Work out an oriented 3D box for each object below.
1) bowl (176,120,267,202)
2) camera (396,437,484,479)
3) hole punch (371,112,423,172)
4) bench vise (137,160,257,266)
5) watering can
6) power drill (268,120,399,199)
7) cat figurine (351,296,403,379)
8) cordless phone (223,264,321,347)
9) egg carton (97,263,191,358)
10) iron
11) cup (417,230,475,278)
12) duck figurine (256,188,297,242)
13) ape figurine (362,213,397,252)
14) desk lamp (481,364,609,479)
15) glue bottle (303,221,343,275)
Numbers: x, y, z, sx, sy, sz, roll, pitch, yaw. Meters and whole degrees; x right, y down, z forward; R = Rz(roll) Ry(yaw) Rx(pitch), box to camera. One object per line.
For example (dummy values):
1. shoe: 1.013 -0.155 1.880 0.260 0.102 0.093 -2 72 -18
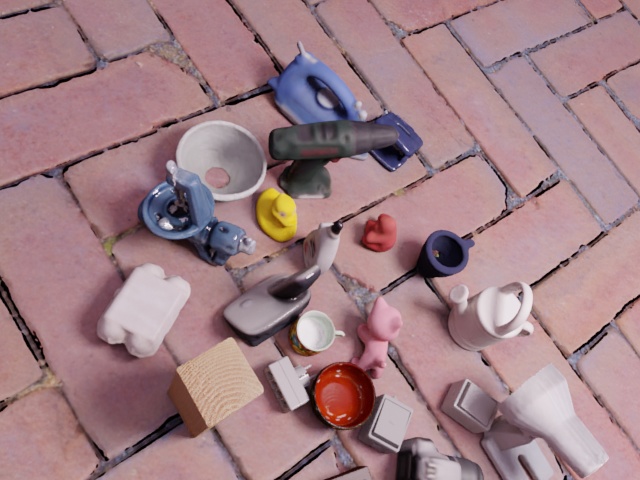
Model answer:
1. bowl: -0.188 -0.135 1.074 0.168 0.074 0.167 7 66 -16
2. camera: 0.205 0.413 0.958 0.137 0.100 0.143 14 64 -13
3. hole punch: 0.162 -0.221 1.219 0.108 0.091 0.101 44 62 3
4. bench vise: -0.197 -0.053 0.953 0.208 0.219 0.121 12 65 -13
5. watering can: 0.319 0.137 1.061 0.173 0.194 0.101 3 67 -17
6. power drill: 0.008 -0.155 1.072 0.230 0.208 0.075 -2 69 -19
7. cat figurine: 0.109 0.172 1.018 0.067 0.117 0.128 15 64 -12
8. cordless phone: -0.075 0.096 0.950 0.148 0.185 0.094 -36 82 -28
9. egg carton: -0.287 0.113 0.937 0.107 0.069 0.150 28 62 -5
10. iron: 0.022 -0.284 1.170 0.258 0.141 0.119 42 62 2
11. cup: 0.242 0.033 1.135 0.118 0.095 0.091 -20 75 -25
12. duck figurine: -0.074 -0.058 1.072 0.078 0.086 0.104 -20 75 -25
13. ape figurine: 0.122 -0.020 1.119 0.078 0.092 0.076 -29 79 -26
14. desk lamp: 0.377 0.332 0.986 0.118 0.213 0.203 -25 78 -26
15. glue bottle: 0.009 0.004 1.025 0.037 0.173 0.078 -4 69 -20
